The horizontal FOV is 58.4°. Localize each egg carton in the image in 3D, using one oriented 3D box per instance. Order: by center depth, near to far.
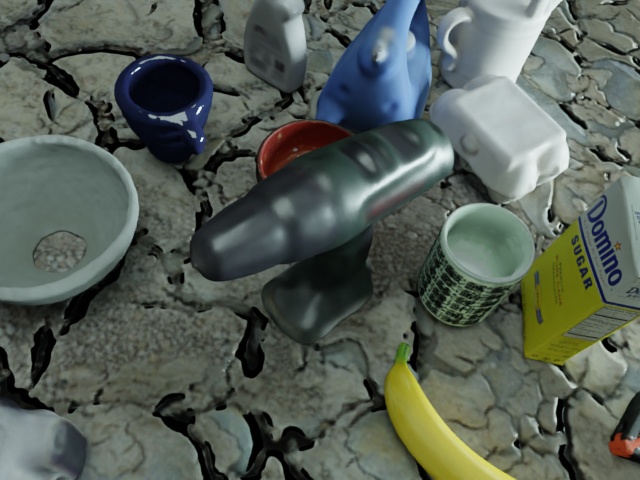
[{"bbox_3d":[0.193,-0.113,0.629,0.107,0.069,0.150,-28,67,-21],"label":"egg carton"}]

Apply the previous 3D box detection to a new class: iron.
[{"bbox_3d":[0.082,-0.227,0.640,0.118,0.141,0.258,18,59,4],"label":"iron"}]

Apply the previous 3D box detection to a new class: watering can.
[{"bbox_3d":[0.213,-0.268,0.649,0.100,0.194,0.173,39,63,16],"label":"watering can"}]

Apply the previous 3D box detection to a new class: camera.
[{"bbox_3d":[-0.249,0.182,0.383,0.143,0.101,0.137,2,59,-6],"label":"camera"}]

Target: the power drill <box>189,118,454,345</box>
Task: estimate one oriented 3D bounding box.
[{"bbox_3d":[0.004,0.002,0.457,0.230,0.208,0.075,-36,69,-24],"label":"power drill"}]

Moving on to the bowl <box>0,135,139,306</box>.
[{"bbox_3d":[-0.243,-0.008,0.511,0.167,0.075,0.167,3,59,-5],"label":"bowl"}]

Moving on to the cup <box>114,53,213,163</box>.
[{"bbox_3d":[-0.144,-0.113,0.573,0.092,0.095,0.117,-28,67,-21],"label":"cup"}]

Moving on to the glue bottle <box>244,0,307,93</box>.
[{"bbox_3d":[-0.046,-0.242,0.615,0.078,0.173,0.037,36,62,14],"label":"glue bottle"}]
